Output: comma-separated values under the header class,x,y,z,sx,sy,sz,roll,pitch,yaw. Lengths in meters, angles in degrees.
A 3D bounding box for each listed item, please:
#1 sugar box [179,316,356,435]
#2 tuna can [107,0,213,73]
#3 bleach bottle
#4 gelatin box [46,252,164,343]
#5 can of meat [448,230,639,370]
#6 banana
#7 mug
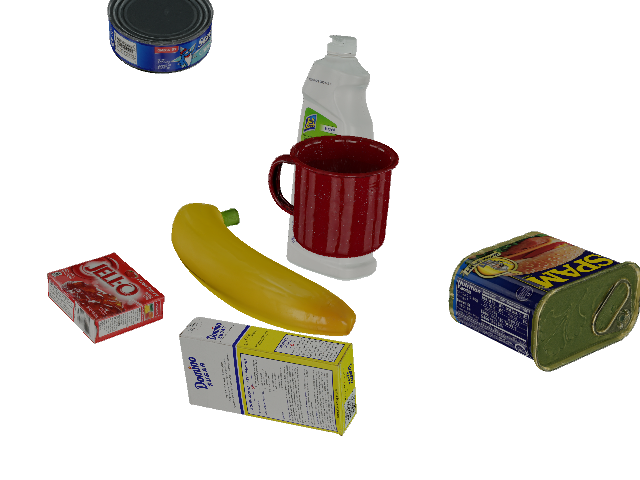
class,x,y,z,sx,sy,sz,roll,pitch,yaw
sugar box,-0.053,0.137,1.090,0.176,0.093,0.048,10,33,22
tuna can,-0.132,-0.176,0.880,0.086,0.086,0.034,0,-42,-8
bleach bottle,0.020,-0.091,1.145,0.103,0.251,0.067,17,20,38
gelatin box,-0.198,0.050,0.979,0.073,0.030,0.089,-19,40,-37
can of meat,0.149,0.036,0.716,0.101,0.057,0.084,-17,26,-33
banana,-0.050,0.011,0.674,0.069,0.037,0.198,-10,26,-23
mug,0.007,-0.040,0.926,0.117,0.081,0.093,14,28,20
